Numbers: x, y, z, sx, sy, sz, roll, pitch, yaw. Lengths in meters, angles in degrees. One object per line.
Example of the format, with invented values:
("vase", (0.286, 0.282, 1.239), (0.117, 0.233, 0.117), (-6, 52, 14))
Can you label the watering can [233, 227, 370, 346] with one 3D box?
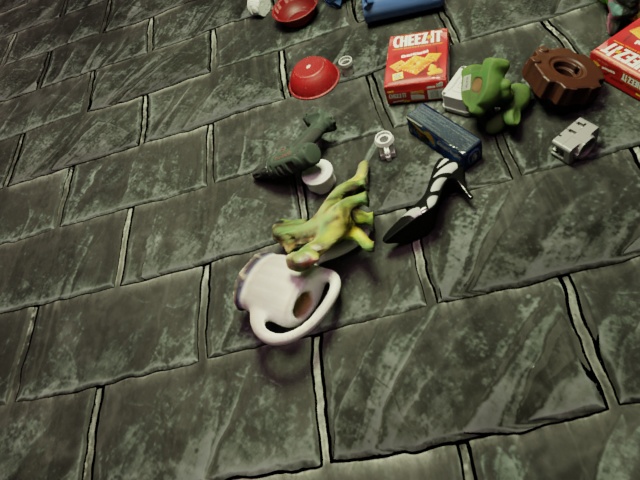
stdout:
("watering can", (-0.047, 0.078, 1.123), (0.225, 0.101, 0.354), (14, 49, 30))

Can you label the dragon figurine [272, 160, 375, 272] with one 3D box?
("dragon figurine", (0.003, -0.058, 1.151), (0.242, 0.120, 0.419), (-12, 30, 11))
